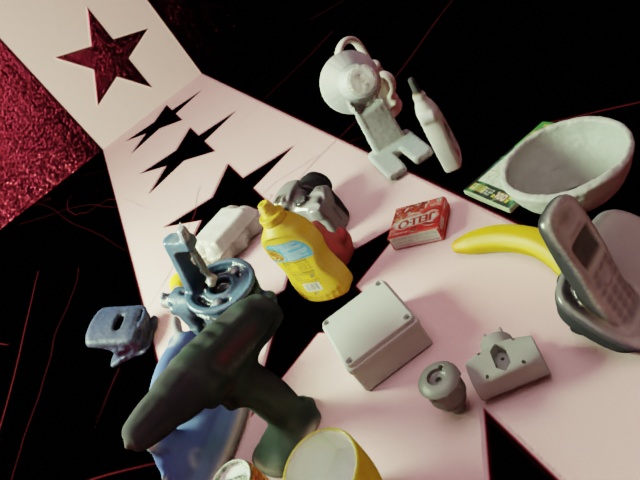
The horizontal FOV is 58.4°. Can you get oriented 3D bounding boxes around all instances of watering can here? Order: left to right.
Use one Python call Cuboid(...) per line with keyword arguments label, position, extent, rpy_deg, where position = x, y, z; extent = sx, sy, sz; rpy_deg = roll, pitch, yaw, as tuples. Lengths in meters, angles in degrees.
Cuboid(label="watering can", position=(0.086, -0.344, 1.239), extent=(0.172, 0.194, 0.101), rpy_deg=(-13, 38, 34))

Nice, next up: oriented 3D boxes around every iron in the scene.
Cuboid(label="iron", position=(-0.185, 0.230, 0.785), extent=(0.118, 0.142, 0.258), rpy_deg=(-23, 33, 21))

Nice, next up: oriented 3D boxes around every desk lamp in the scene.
Cuboid(label="desk lamp", position=(0.097, -0.249, 1.079), extent=(0.118, 0.214, 0.202), rpy_deg=(-35, 31, 3))

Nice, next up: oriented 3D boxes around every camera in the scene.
Cuboid(label="camera", position=(-0.019, -0.075, 1.071), extent=(0.142, 0.101, 0.137), rpy_deg=(-9, 40, 38))

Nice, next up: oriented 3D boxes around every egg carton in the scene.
Cuboid(label="egg carton", position=(-0.192, -0.010, 1.188), extent=(0.107, 0.070, 0.150), rpy_deg=(5, 50, 48))

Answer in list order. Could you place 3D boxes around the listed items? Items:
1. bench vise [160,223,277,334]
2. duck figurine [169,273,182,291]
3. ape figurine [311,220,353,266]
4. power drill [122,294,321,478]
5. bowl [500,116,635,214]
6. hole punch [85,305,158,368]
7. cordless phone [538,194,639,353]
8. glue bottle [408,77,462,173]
Cuboid(label="bench vise", position=(-0.203, 0.077, 0.933), extent=(0.207, 0.220, 0.121), rpy_deg=(-26, 32, 18))
Cuboid(label="duck figurine", position=(-0.244, 0.092, 1.087), extent=(0.105, 0.086, 0.077), rpy_deg=(-48, 32, -18))
Cuboid(label="ape figurine", position=(0.009, 0.003, 0.946), extent=(0.077, 0.092, 0.076), rpy_deg=(-28, 32, 15))
Cuboid(label="power drill", position=(-0.096, 0.190, 0.683), extent=(0.075, 0.209, 0.230), rpy_deg=(-3, 44, 43))
Cuboid(label="bowl", position=(0.330, -0.084, 0.756), extent=(0.167, 0.075, 0.167), rpy_deg=(-26, 32, 18))
Cuboid(label="hole punch", position=(-0.383, 0.173, 1.112), extent=(0.101, 0.091, 0.108), rpy_deg=(-26, 32, 17))
Cuboid(label="cordless phone", position=(0.284, 0.007, 0.569), extent=(0.093, 0.185, 0.148), rpy_deg=(5, 50, 48))
Cuboid(label="glue bottle", position=(0.188, -0.198, 0.958), extent=(0.037, 0.173, 0.078), rpy_deg=(-24, 33, 21))
